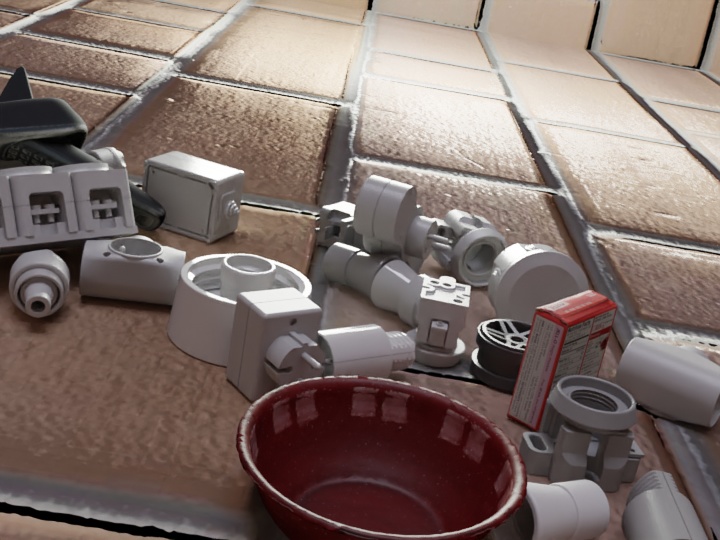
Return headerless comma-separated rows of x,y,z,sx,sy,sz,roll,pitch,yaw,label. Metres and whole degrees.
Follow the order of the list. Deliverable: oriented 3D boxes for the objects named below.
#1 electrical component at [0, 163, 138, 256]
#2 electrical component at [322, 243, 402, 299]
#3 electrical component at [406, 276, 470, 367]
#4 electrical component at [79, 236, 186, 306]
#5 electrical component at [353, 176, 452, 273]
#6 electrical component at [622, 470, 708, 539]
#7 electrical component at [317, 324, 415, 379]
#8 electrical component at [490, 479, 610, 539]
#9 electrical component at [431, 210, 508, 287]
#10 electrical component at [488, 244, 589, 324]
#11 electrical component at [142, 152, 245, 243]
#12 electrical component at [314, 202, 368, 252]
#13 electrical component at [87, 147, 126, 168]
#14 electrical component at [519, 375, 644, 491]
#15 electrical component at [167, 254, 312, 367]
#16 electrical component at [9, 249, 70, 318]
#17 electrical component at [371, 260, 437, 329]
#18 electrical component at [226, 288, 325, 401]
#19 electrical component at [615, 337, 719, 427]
-0.268,-0.047,0.855,0.150,0.061,0.089,-9,0,-41,electrical component
0.000,0.000,0.939,0.065,0.044,0.044,19,22,35,electrical component
0.062,0.042,0.836,0.048,0.055,0.066,12,21,3,electrical component
-0.179,-0.004,0.857,0.077,0.044,0.079,7,20,-9,electrical component
0.046,-0.032,0.951,0.074,0.052,0.138,17,-16,17,electrical component
0.176,0.151,0.624,0.043,0.043,0.081,10,21,-2,electrical component
0.003,0.061,0.775,0.081,0.043,0.043,-5,25,-35,electrical component
0.112,0.141,0.624,0.065,0.044,0.044,2,22,-35,electrical component
0.105,-0.019,1.012,0.078,0.058,0.057,14,18,-25,electrical component
0.149,0.018,0.910,0.080,0.080,0.051,7,15,-10,electrical component
-0.151,-0.069,1.014,0.096,0.061,0.061,18,22,19,electrical component
-0.005,-0.038,1.032,0.064,0.042,0.081,21,23,31,electrical component
-0.270,-0.104,1.089,0.035,0.035,0.061,24,27,32,electrical component
0.149,0.106,0.709,0.078,0.057,0.058,6,21,-11,electrical component
-0.087,0.023,0.808,0.108,0.060,0.108,9,21,-4,electrical component
-0.235,0.014,0.786,0.043,0.043,0.062,4,23,-17,electrical component
0.043,0.022,0.896,0.045,0.045,0.055,-10,29,-43,electrical component
-0.049,0.058,0.727,0.047,0.065,0.077,-5,26,-36,electrical component
0.250,0.082,0.837,0.077,0.044,0.079,23,24,29,electrical component
